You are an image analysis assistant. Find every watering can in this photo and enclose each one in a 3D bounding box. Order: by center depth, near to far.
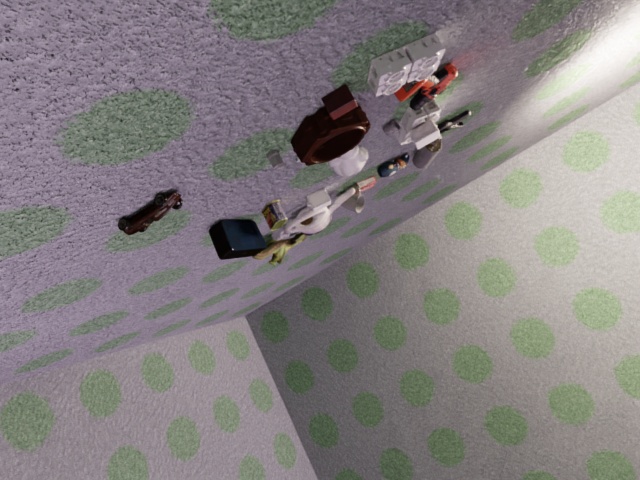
[{"bbox_3d":[0.007,-0.112,2.234,0.347,0.105,0.223,-28,169,2],"label":"watering can"}]

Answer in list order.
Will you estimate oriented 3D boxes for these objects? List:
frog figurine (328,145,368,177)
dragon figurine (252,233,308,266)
[{"bbox_3d":[0.093,-0.274,1.688,0.137,0.123,0.159,-5,177,-7],"label":"frog figurine"},{"bbox_3d":[-0.161,0.013,2.392,0.242,0.122,0.411,-35,178,9],"label":"dragon figurine"}]
